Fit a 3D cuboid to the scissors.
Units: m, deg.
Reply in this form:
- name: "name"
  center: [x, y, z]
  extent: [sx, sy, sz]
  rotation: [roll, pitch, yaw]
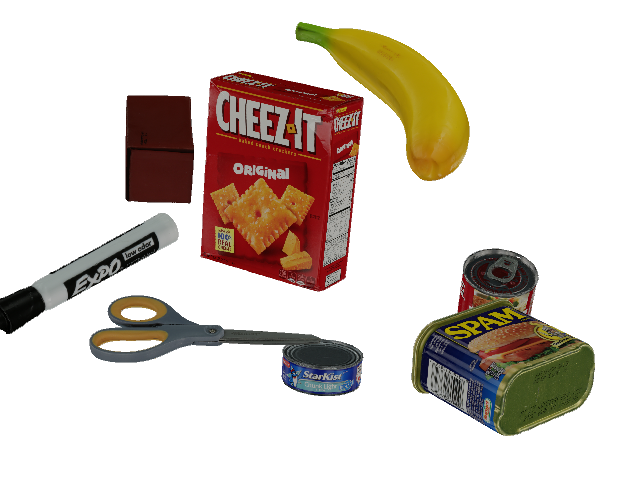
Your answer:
- name: "scissors"
  center: [-0.109, 0.075, 0.970]
  extent: [0.201, 0.016, 0.096]
  rotation: [-6, 34, -13]

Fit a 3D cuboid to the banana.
- name: "banana"
  center: [0.048, -0.086, 0.646]
  extent: [0.069, 0.037, 0.198]
  rotation: [-10, 34, -19]

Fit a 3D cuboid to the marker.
- name: "marker"
  center: [-0.130, 0.017, 0.589]
  extent: [0.120, 0.020, 0.020]
  rotation: [-32, 20, -37]

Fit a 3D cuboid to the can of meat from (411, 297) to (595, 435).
- name: "can of meat"
  center: [0.130, 0.089, 0.750]
  extent: [0.101, 0.057, 0.084]
  rotation: [-14, 27, -35]

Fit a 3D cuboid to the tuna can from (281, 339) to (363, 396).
- name: "tuna can"
  center: [0.001, 0.134, 1.132]
  extent: [0.086, 0.034, 0.086]
  rotation: [4, 14, -1]

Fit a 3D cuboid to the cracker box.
- name: "cracker box"
  center: [-0.047, -0.066, 1.187]
  extent: [0.164, 0.214, 0.072]
  rotation: [16, 24, 27]

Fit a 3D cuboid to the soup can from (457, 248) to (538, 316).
- name: "soup can"
  center: [0.161, 0.068, 0.992]
  extent: [0.068, 0.102, 0.068]
  rotation: [1, 37, -1]

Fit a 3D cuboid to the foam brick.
- name: "foam brick"
  center: [-0.128, -0.073, 0.844]
  extent: [0.053, 0.051, 0.078]
  rotation: [1, 39, -10]
